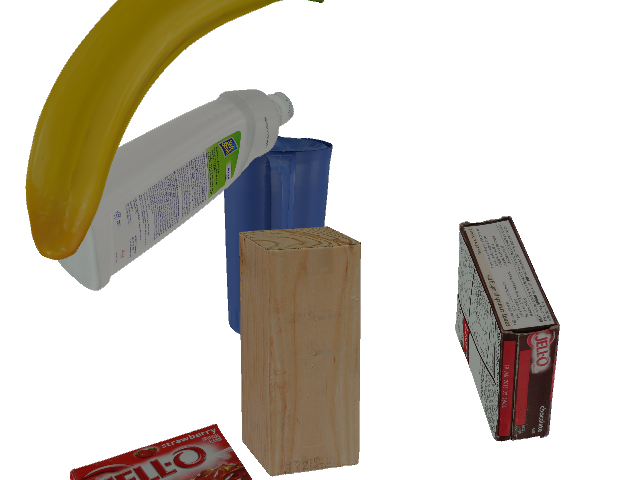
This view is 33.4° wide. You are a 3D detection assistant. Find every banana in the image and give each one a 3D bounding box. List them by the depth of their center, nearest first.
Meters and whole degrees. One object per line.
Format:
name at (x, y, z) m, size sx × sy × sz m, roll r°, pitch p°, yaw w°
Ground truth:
banana at (-0.080, -0.079, 0.491) m, size 0.070 × 0.197 × 0.037 m, roll 31°, pitch -24°, yaw 20°

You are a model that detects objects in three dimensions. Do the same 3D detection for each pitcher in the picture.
pitcher at (-0.056, -0.004, 1.295) m, size 0.145 × 0.243 × 0.148 m, roll 12°, pitch 16°, yaw 37°

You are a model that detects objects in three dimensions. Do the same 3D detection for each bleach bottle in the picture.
bleach bottle at (-0.121, -0.061, 0.944) m, size 0.068 × 0.103 × 0.250 m, roll 37°, pitch 53°, yaw 25°

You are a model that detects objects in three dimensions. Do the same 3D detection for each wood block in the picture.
wood block at (-0.019, 0.098, 0.979) m, size 0.090 × 0.206 × 0.091 m, roll -4°, pitch 12°, yaw -19°

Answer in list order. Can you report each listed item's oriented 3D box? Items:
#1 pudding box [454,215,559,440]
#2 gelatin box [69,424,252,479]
pudding box at (0.114, 0.053, 0.662) m, size 0.039 × 0.090 × 0.113 m, roll -7°, pitch 36°, yaw -5°
gelatin box at (-0.084, 0.141, 0.580) m, size 0.089 × 0.030 × 0.073 m, roll -14°, pitch 27°, yaw -21°
